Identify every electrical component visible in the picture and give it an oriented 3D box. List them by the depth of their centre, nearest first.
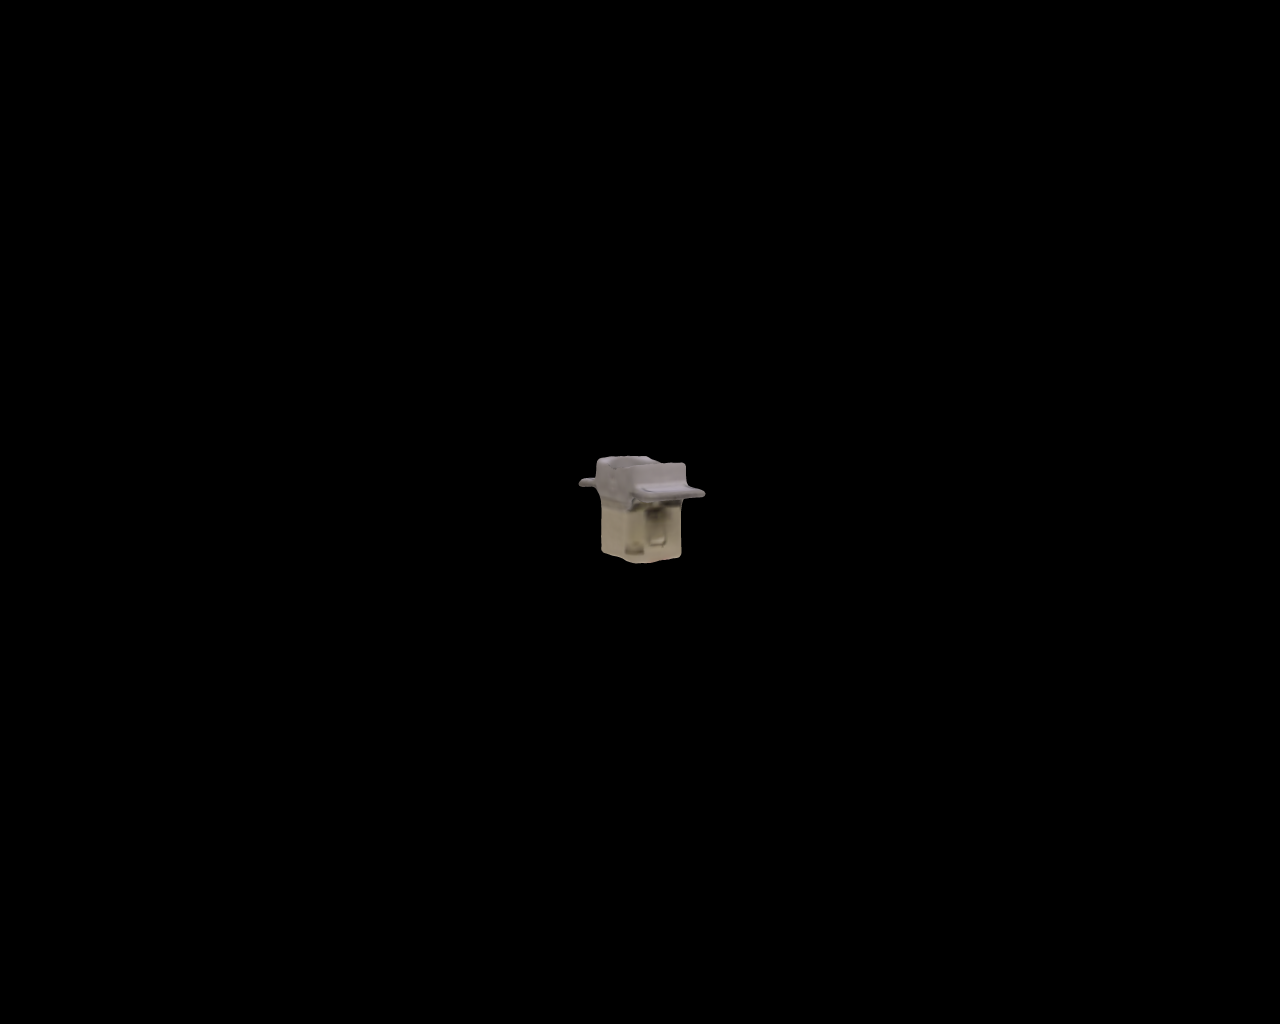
[{"bbox_3d":[0.001,-0.003,0.650,0.042,0.063,0.081,-6,11,-31],"label":"electrical component"}]
